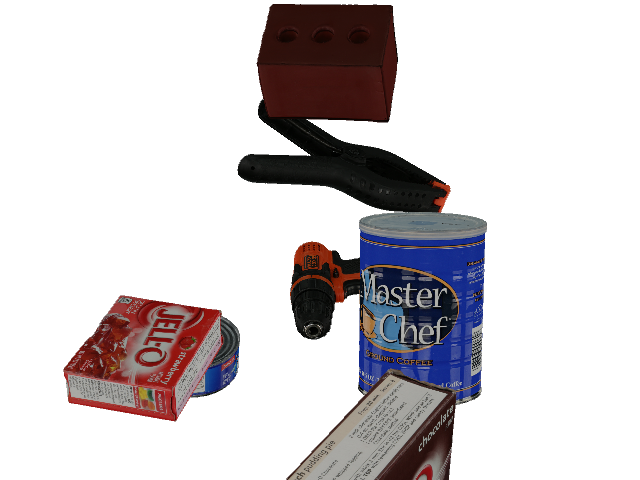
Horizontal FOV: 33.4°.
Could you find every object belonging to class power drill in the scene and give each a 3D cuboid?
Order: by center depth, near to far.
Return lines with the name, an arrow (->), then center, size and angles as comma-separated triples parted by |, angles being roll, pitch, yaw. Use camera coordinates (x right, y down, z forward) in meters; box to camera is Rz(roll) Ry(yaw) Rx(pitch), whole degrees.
power drill -> 0.058, 0.053, 1.235 | 0.187, 0.057, 0.184 | -2, 28, 0

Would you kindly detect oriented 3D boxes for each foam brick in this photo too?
foam brick -> 0.005, -0.108, 0.651 | 0.078, 0.053, 0.051 | 3, -33, 12

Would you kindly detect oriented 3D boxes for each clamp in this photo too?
clamp -> 0.021, -0.068, 1.024 | 0.210, 0.036, 0.164 | 22, 29, 1

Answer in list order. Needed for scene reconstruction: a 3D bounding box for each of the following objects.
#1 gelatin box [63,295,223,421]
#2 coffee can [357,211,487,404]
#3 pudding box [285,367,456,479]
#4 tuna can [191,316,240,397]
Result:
gelatin box -> -0.111, 0.073, 0.682 | 0.073, 0.030, 0.089 | 8, 32, 14
coffee can -> 0.082, 0.053, 0.868 | 0.103, 0.140, 0.103 | 0, 10, 0
pudding box -> 0.016, 0.122, 0.456 | 0.039, 0.090, 0.113 | 18, 36, 25
tuna can -> -0.111, 0.096, 0.909 | 0.086, 0.034, 0.086 | 3, 29, -2
